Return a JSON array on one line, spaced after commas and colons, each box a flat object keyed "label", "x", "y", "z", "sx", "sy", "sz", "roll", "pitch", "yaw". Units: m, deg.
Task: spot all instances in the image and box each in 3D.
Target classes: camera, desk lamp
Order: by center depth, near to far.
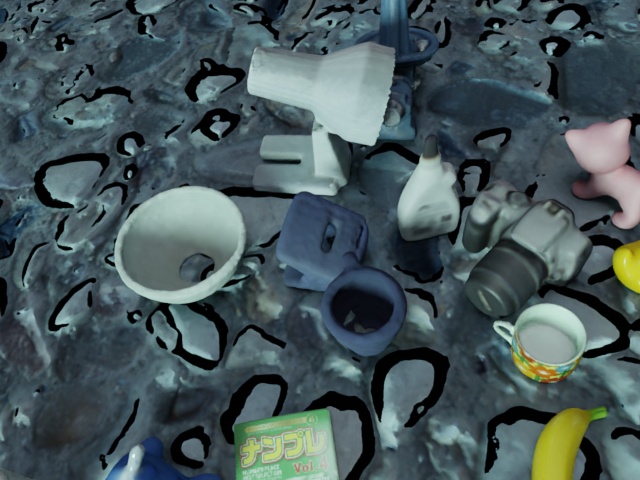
[{"label": "camera", "x": 0.220, "y": 0.012, "z": 0.665, "sx": 0.137, "sy": 0.101, "sz": 0.142, "roll": -42, "pitch": 61, "yaw": -19}, {"label": "desk lamp", "x": -0.003, "y": -0.156, "z": 0.738, "sx": 0.203, "sy": 0.214, "sz": 0.118, "roll": 2, "pitch": 57, "yaw": 9}]

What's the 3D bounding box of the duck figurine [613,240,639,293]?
[{"label": "duck figurine", "x": 0.393, "y": 0.017, "z": 0.647, "sx": 0.104, "sy": 0.086, "sz": 0.077, "roll": 6, "pitch": 58, "yaw": 12}]

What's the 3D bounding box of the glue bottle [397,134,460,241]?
[{"label": "glue bottle", "x": 0.131, "y": -0.063, "z": 0.683, "sx": 0.078, "sy": 0.173, "sz": 0.037, "roll": -13, "pitch": 56, "yaw": 0}]

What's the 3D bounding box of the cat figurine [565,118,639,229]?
[{"label": "cat figurine", "x": 0.363, "y": -0.093, "z": 0.704, "sx": 0.067, "sy": 0.118, "sz": 0.127, "roll": -38, "pitch": 60, "yaw": -16}]

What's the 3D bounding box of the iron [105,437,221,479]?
[{"label": "iron", "x": -0.204, "y": 0.303, "z": 0.508, "sx": 0.118, "sy": 0.142, "sz": 0.259, "roll": 21, "pitch": 62, "yaw": 20}]

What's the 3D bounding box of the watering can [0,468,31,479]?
[{"label": "watering can", "x": -0.328, "y": 0.260, "z": 0.521, "sx": 0.173, "sy": 0.194, "sz": 0.100, "roll": -33, "pitch": 58, "yaw": -13}]

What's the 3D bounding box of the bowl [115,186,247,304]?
[{"label": "bowl", "x": -0.168, "y": 0.017, "z": 0.731, "sx": 0.167, "sy": 0.075, "sz": 0.167, "roll": -4, "pitch": 57, "yaw": 6}]

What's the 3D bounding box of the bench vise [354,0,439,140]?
[{"label": "bench vise", "x": 0.114, "y": -0.259, "z": 0.786, "sx": 0.121, "sy": 0.220, "sz": 0.207, "roll": -13, "pitch": 56, "yaw": 0}]

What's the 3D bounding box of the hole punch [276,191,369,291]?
[{"label": "hole punch", "x": 0.006, "y": 0.003, "z": 0.706, "sx": 0.101, "sy": 0.091, "sz": 0.109, "roll": 9, "pitch": 59, "yaw": 14}]

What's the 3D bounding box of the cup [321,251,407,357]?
[{"label": "cup", "x": 0.048, "y": 0.080, "z": 0.647, "sx": 0.091, "sy": 0.095, "sz": 0.117, "roll": -15, "pitch": 56, "yaw": -2}]
